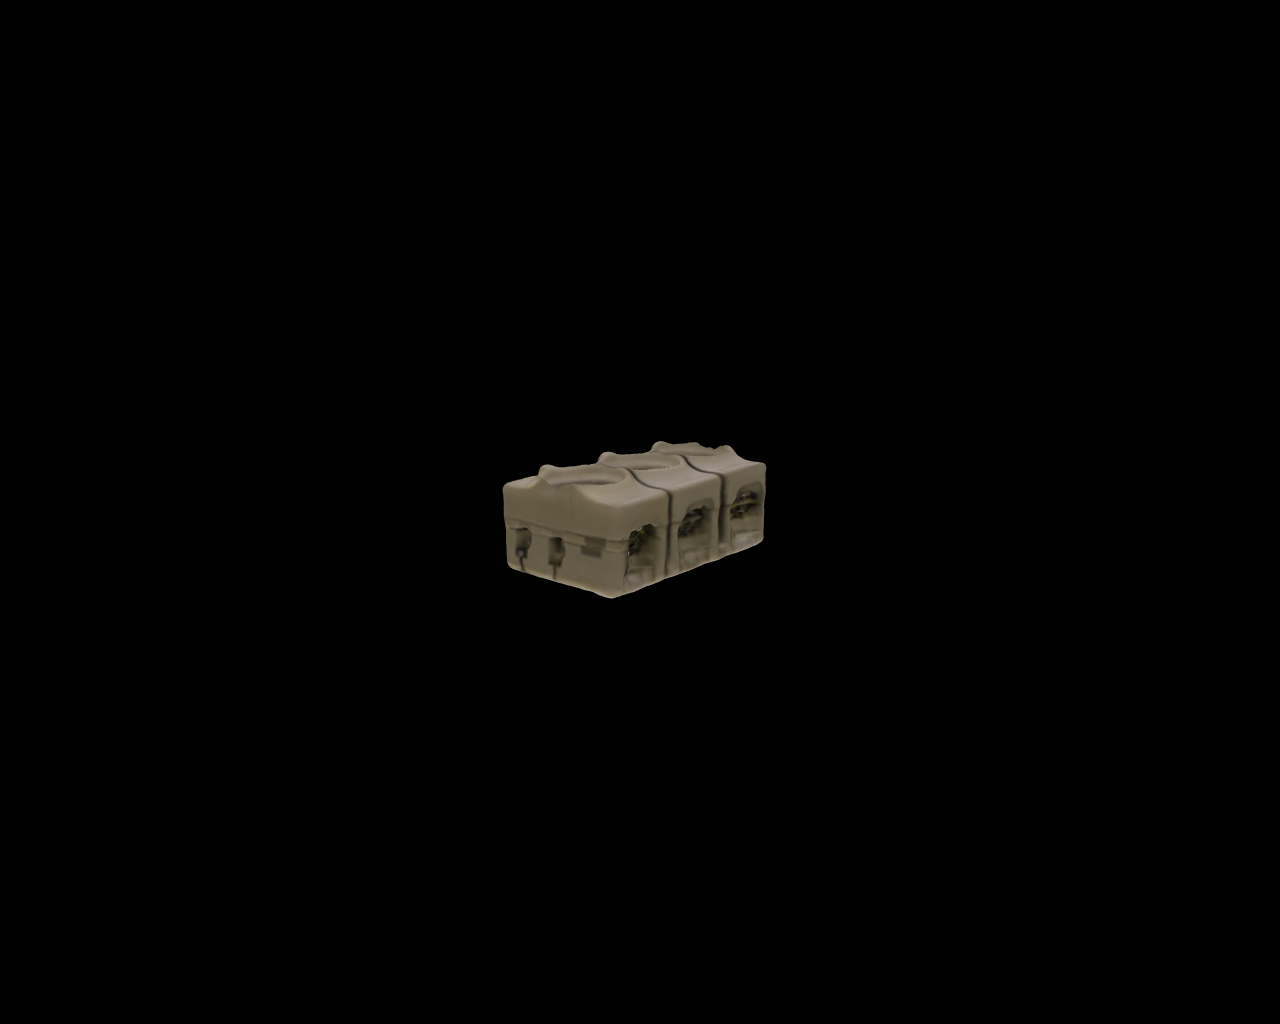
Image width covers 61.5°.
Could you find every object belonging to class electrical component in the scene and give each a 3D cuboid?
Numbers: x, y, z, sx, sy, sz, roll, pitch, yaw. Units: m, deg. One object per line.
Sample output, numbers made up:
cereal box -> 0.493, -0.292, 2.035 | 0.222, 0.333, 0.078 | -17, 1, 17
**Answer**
electrical component -> 0.001, -0.003, 0.650 | 0.089, 0.061, 0.150 | 11, 17, 38
